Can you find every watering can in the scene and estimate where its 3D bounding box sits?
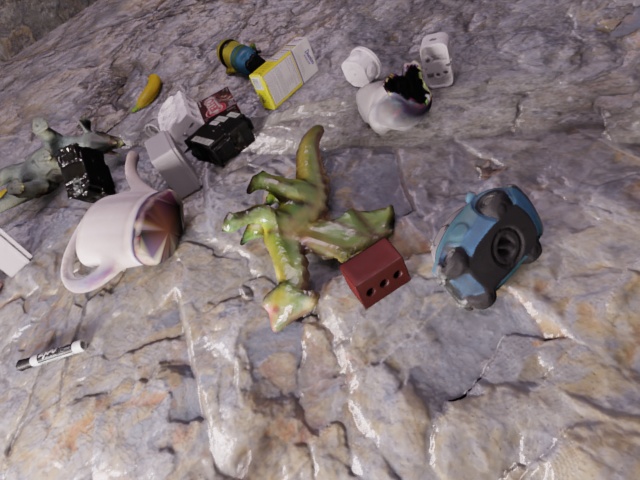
[{"bbox_3d":[-0.356,-0.055,0.974,0.224,0.102,0.356,-3,52,22],"label":"watering can"}]

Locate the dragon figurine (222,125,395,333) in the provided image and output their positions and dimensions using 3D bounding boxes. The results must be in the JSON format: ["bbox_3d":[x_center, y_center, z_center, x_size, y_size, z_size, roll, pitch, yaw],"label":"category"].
[{"bbox_3d":[0.003,-0.041,0.825,0.244,0.119,0.419,19,56,19],"label":"dragon figurine"}]

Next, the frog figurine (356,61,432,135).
[{"bbox_3d":[0.132,-0.256,0.988,0.157,0.122,0.140,-30,29,59],"label":"frog figurine"}]
